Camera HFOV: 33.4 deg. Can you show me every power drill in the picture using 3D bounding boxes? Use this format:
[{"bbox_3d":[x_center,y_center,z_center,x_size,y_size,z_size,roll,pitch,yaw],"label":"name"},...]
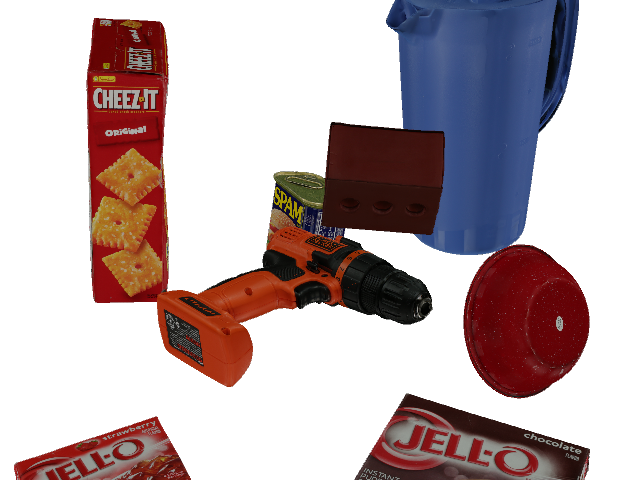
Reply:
[{"bbox_3d":[-0.026,0.054,0.889,0.187,0.057,0.185,-23,29,-36],"label":"power drill"}]

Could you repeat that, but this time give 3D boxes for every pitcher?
[{"bbox_3d":[0.141,-0.116,0.933,0.149,0.243,0.145,6,33,13],"label":"pitcher"}]

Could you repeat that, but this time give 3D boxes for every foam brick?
[{"bbox_3d":[0.041,-0.041,0.715,0.078,0.051,0.053,4,-38,-1],"label":"foam brick"}]

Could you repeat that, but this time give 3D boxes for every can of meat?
[{"bbox_3d":[-0.014,-0.016,1.109,0.057,0.084,0.102,-2,22,-28],"label":"can of meat"}]

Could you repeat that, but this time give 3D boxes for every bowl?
[{"bbox_3d":[0.225,0.084,1.098,0.161,0.162,0.055,0,-1,-34],"label":"bowl"}]

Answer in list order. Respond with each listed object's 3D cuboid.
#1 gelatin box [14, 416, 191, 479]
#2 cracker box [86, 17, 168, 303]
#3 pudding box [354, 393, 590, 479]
[{"bbox_3d":[-0.122,0.141,0.605,0.089,0.030,0.073,-15,28,-19],"label":"gelatin box"},{"bbox_3d":[-0.172,-0.075,0.963,0.072,0.214,0.164,0,27,-10],"label":"cracker box"},{"bbox_3d":[0.082,0.136,0.585,0.114,0.039,0.089,16,33,18],"label":"pudding box"}]
